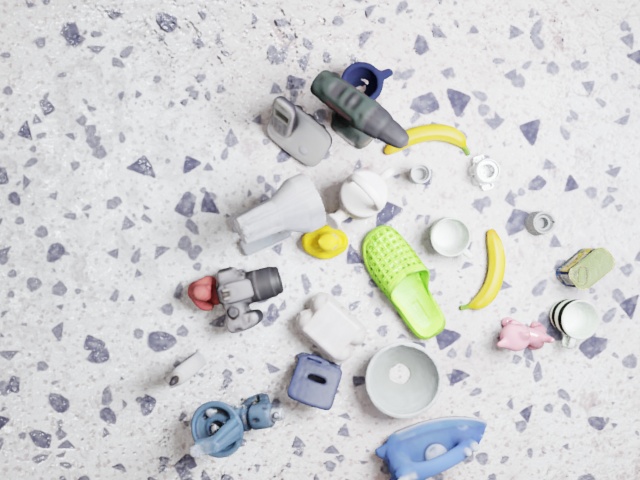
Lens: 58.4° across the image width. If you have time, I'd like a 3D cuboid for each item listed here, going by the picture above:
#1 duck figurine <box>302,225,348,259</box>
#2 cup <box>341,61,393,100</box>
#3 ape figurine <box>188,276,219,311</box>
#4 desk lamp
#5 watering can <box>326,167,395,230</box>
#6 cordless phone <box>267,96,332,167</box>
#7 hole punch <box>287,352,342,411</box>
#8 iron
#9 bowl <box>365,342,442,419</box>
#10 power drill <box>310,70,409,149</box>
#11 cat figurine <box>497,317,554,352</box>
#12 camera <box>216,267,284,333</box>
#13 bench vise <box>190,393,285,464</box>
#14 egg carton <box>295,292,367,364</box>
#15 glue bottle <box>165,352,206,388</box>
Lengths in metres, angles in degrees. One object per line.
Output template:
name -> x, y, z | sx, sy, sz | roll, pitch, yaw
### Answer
duck figurine -> 0.012, 0.004, 1.258 | 0.104, 0.086, 0.077 | 0, 89, 0
cup -> 0.101, -0.339, 1.256 | 0.118, 0.095, 0.092 | -23, 90, 0
ape figurine -> -0.255, 0.115, 1.252 | 0.076, 0.092, 0.078 | 22, 90, 0
desk lamp -> -0.092, -0.044, 1.194 | 0.203, 0.213, 0.118 | -26, 89, 0
watering can -> 0.088, -0.090, 1.205 | 0.101, 0.194, 0.173 | 26, 90, 0
cordless phone -> -0.044, -0.234, 1.210 | 0.147, 0.185, 0.094 | 35, 90, 0
hole punch -> -0.012, 0.307, 1.253 | 0.108, 0.091, 0.101 | 19, 90, 0
iron -> 0.256, 0.459, 1.228 | 0.258, 0.141, 0.119 | -23, 90, 0
bowl -> 0.180, 0.302, 1.262 | 0.167, 0.074, 0.167 | 0, 90, 0
power drill -> 0.082, -0.256, 1.199 | 0.229, 0.208, 0.075 | 37, 90, 0
cat figurine -> 0.441, 0.210, 1.243 | 0.128, 0.117, 0.067 | 7, 89, 0
camera -> -0.148, 0.120, 1.249 | 0.137, 0.100, 0.143 | -15, 90, 0
bench vise -> -0.185, 0.379, 1.187 | 0.207, 0.219, 0.121 | -31, 89, 0
egg carton -> 0.025, 0.193, 1.265 | 0.150, 0.069, 0.107 | 40, 90, 0
glue bottle -> -0.292, 0.283, 1.210 | 0.078, 0.173, 0.037 | -37, 89, 0
